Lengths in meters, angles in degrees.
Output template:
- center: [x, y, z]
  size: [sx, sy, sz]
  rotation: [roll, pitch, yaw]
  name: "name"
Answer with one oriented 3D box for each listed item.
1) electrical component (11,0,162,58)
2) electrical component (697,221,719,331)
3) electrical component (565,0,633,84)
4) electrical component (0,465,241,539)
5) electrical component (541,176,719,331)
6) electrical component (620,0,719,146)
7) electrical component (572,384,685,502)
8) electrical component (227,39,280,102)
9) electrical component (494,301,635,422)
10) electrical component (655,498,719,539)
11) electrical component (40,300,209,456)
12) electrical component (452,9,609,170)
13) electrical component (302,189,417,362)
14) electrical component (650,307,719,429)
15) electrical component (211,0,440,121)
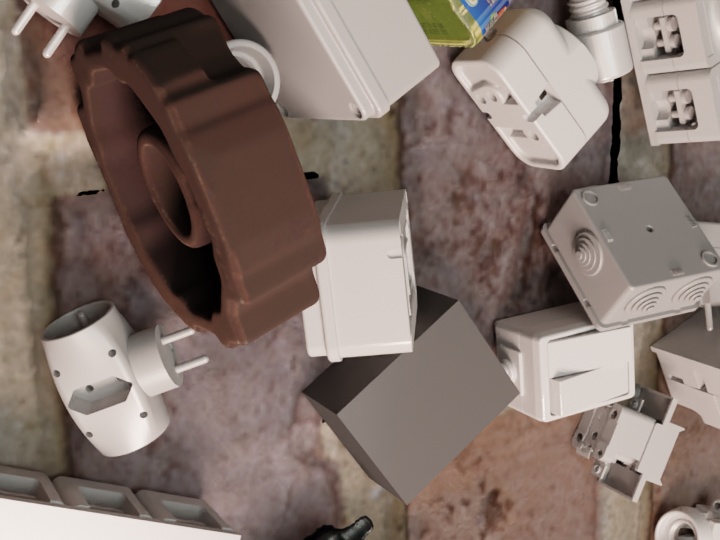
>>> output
- center: [-0.150, -0.148, 0.559]
  size: [0.077, 0.043, 0.079]
  rotation: [36, 82, -28]
  name: "electrical component"
- center: [0.259, 0.007, 0.787]
  size: [0.083, 0.047, 0.075]
  rotation: [2, 80, -28]
  name: "electrical component"
- center: [0.156, -0.160, 0.717]
  size: [0.040, 0.040, 0.078]
  rotation: [-25, 110, -21]
  name: "electrical component"
- center: [-0.157, 0.168, 0.604]
  size: [0.150, 0.062, 0.089]
  rotation: [17, 91, -29]
  name: "electrical component"
- center: [0.186, -0.014, 0.728]
  size: [0.100, 0.099, 0.048]
  rotation: [-10, 148, -26]
  name: "electrical component"
- center: [0.231, -0.171, 0.727]
  size: [0.089, 0.062, 0.150]
  rotation: [-33, 114, -39]
  name: "electrical component"
- center: [0.194, 0.122, 0.789]
  size: [0.064, 0.042, 0.081]
  rotation: [23, 88, -27]
  name: "electrical component"
- center: [-0.075, -0.105, 0.599]
  size: [0.045, 0.055, 0.045]
  rotation: [-5, 102, -26]
  name: "electrical component"
- center: [0.138, 0.063, 0.737]
  size: [0.096, 0.061, 0.061]
  rotation: [-11, 104, -25]
  name: "electrical component"
- center: [0.264, 0.210, 0.840]
  size: [0.055, 0.048, 0.066]
  rotation: [13, 94, -36]
  name: "electrical component"
- center: [-0.125, 0.054, 0.600]
  size: [0.079, 0.043, 0.077]
  rotation: [-20, 110, 5]
  name: "electrical component"
- center: [0.113, -0.119, 0.695]
  size: [0.059, 0.054, 0.095]
  rotation: [-48, 117, -12]
  name: "electrical component"
- center: [0.000, 0.000, 0.621]
  size: [0.057, 0.113, 0.078]
  rotation: [-5, 103, 6]
  name: "electrical component"
- center: [0.316, 0.073, 0.760]
  size: [0.105, 0.186, 0.060]
  rotation: [-32, 112, -19]
  name: "electrical component"
- center: [-0.026, -0.140, 0.588]
  size: [0.056, 0.109, 0.108]
  rotation: [-41, 115, -18]
  name: "electrical component"
